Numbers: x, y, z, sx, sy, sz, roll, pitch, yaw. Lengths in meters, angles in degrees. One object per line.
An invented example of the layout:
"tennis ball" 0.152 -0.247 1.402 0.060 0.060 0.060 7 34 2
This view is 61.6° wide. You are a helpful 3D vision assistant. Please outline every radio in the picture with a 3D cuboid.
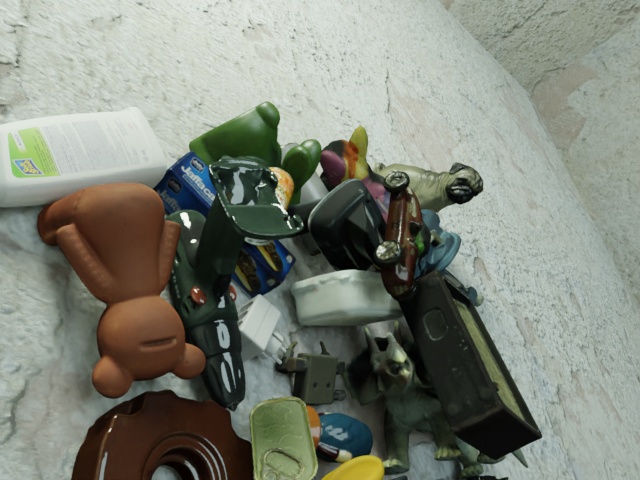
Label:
"radio" 0.188 0.155 0.706 0.131 0.073 0.230 38 23 -40

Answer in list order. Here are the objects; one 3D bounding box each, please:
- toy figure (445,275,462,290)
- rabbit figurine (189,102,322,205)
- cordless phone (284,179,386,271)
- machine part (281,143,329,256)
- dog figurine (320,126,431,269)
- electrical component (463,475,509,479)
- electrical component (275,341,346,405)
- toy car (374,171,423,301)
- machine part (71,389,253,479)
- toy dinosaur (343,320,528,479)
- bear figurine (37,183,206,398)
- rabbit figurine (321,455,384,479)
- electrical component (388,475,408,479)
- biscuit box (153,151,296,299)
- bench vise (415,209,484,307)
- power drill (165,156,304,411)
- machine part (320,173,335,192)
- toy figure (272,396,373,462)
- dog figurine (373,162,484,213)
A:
"toy figure" 0.210 0.152 0.889 0.089 0.082 0.179 -114 -162 -65
"rabbit figurine" -0.074 -0.104 0.779 0.170 0.159 0.121 63 21 -16
"cordless phone" -0.001 -0.002 0.762 0.146 0.184 0.089 55 29 -49
"machine part" -0.024 -0.064 0.847 0.079 0.079 0.243 -23 81 -56
"dog figurine" 0.079 -0.068 0.859 0.192 0.108 0.219 42 -15 48
"electrical component" 0.247 0.410 0.789 0.134 0.058 0.115 20 45 -41
"electrical component" -0.009 0.171 0.696 0.102 0.045 0.078 8 84 -45
"toy car" 0.114 -0.011 0.738 0.089 0.053 0.202 60 32 -38
"machine part" -0.134 0.222 0.483 0.179 0.056 0.179 31 39 -30
"toy dinosaur" 0.178 0.245 0.804 0.404 0.131 0.192 29 42 -43
"bear figurine" -0.191 0.047 0.528 0.120 0.132 0.195 -11 89 -39
"rabbit figurine" 0.027 0.306 0.555 0.173 0.121 0.162 26 51 -3
"electrical component" 0.078 0.320 0.667 0.074 0.048 0.119 11 55 -47
"biscuit box" -0.124 -0.017 0.697 0.202 0.059 0.063 47 35 -12
"bench vise" 0.214 0.061 1.000 0.240 0.129 0.224 41 39 -13
"power drill" -0.095 0.033 0.561 0.086 0.207 0.232 -6 54 -33
"machine part" 0.011 -0.091 0.951 0.139 0.039 0.084 -22 87 -58
"toy figure" -0.005 0.229 0.634 0.154 0.064 0.057 24 83 -32
"dog figurine" 0.216 -0.124 1.094 0.172 0.190 0.121 48 34 -8
